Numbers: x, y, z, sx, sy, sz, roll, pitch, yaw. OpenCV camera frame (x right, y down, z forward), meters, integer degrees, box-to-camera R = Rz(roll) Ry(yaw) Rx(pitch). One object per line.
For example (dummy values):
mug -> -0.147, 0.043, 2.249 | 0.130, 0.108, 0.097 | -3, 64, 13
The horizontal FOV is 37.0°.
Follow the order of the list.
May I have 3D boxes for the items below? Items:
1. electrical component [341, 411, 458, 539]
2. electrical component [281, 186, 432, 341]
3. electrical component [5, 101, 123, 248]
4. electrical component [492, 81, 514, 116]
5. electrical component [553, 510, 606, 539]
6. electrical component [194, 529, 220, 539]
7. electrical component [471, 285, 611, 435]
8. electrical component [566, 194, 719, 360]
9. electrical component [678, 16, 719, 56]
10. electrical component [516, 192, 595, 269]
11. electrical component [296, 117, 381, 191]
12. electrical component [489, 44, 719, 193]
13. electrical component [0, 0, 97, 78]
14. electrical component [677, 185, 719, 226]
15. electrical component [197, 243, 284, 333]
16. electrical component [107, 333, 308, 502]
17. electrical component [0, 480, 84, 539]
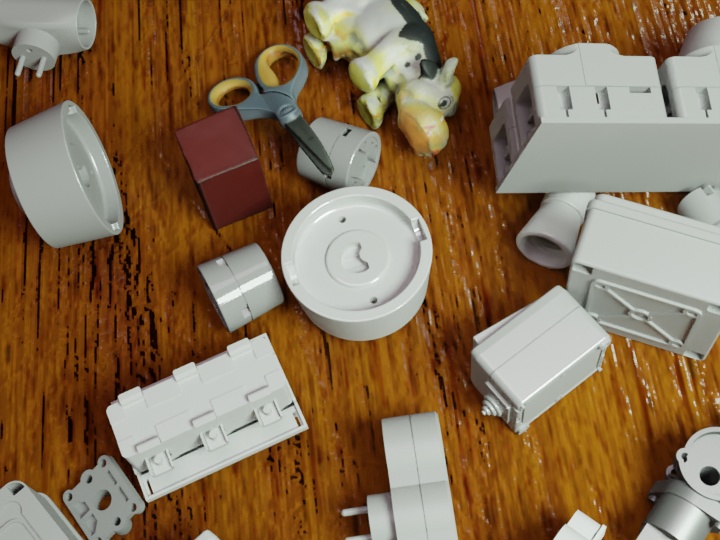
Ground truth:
electrical component -> 0.025, 0.165, 0.711 | 0.074, 0.052, 0.138 | -9, 63, 2
electrical component -> 0.000, 0.000, 0.789 | 0.108, 0.060, 0.108 | -2, 64, 5
electrical component -> -0.231, -0.068, 0.823 | 0.060, 0.108, 0.108 | -19, 64, 3
electrical component -> 0.147, -0.109, 0.837 | 0.077, 0.043, 0.079 | -7, 64, 2
electrical component -> 0.140, 0.201, 0.679 | 0.057, 0.058, 0.078 | 33, 71, 22
electrical component -> -0.104, 0.212, 0.696 | 0.096, 0.061, 0.061 | -41, 67, -14
electrical component -> 0.116, 0.064, 0.745 | 0.096, 0.061, 0.061 | -36, 66, -11
electrical component -> 0.200, 0.007, 0.739 | 0.109, 0.108, 0.056 | 18, 70, 14
electrical component -> 0.291, -0.153, 0.815 | 0.099, 0.099, 0.064 | 27, 76, 17
electrical component -> 0.149, -0.039, 0.804 | 0.044, 0.044, 0.065 | 22, 64, 16
electrical component -> -0.017, -0.088, 0.838 | 0.047, 0.055, 0.055 | 22, 68, 20
electrical component -> 0.196, -0.104, 0.759 | 0.186, 0.105, 0.060 | -1, 69, -10
electrical component -> -0.275, -0.198, 0.922 | 0.077, 0.044, 0.079 | 5, 65, 8
electrical component -> 0.261, -0.034, 0.792 | 0.040, 0.040, 0.046 | -22, 59, -5
electrical component -> -0.088, 0.012, 0.796 | 0.047, 0.055, 0.055 | -26, 64, -11
electrical component -> -0.109, 0.097, 0.751 | 0.121, 0.063, 0.078 | -24, 64, -6
electrical component -> -0.216, 0.207, 0.712 | 0.078, 0.057, 0.113 | -41, 67, -14
